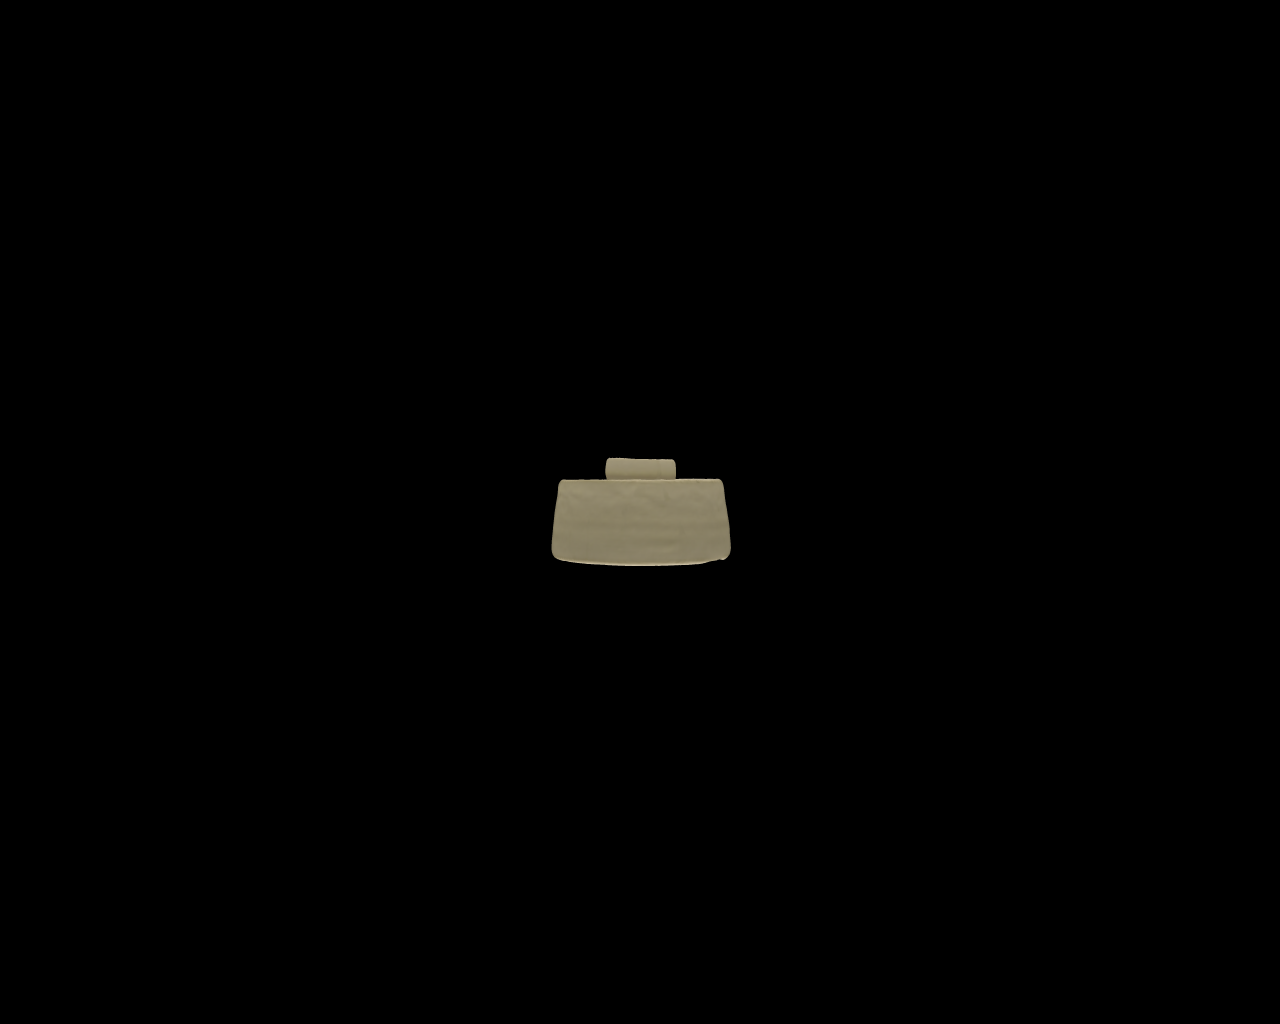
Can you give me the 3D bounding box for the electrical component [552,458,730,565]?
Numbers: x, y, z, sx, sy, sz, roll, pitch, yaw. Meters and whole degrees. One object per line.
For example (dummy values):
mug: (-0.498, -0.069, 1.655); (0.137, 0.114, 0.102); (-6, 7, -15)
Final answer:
electrical component: (0.001, -0.003, 0.650); (0.108, 0.060, 0.108); (0, 3, 0)
